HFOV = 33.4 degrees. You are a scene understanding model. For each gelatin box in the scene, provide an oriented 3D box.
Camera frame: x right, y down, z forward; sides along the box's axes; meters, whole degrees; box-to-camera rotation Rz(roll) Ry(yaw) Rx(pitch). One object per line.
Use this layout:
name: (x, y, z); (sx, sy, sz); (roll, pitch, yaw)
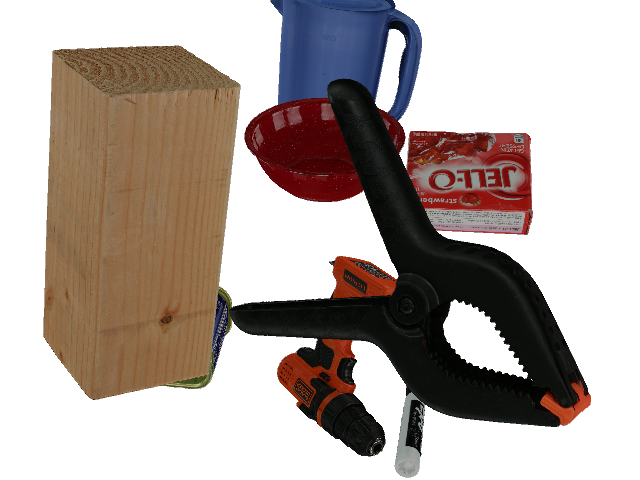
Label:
gelatin box: (0.106, -0.043, 0.764); (0.089, 0.073, 0.030); (2, -37, 6)

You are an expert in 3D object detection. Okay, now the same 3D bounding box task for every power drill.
power drill: (0.036, 0.125, 1.198); (0.057, 0.188, 0.185); (13, 15, -42)

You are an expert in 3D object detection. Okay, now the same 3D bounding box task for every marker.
marker: (0.074, 0.146, 0.860); (0.020, 0.020, 0.121); (0, 26, 10)

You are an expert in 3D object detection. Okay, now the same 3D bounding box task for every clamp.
clamp: (0.053, 0.020, 0.566); (0.210, 0.165, 0.036); (29, 25, 25)

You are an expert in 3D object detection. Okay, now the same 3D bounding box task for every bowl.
bowl: (0.004, -0.085, 1.084); (0.162, 0.055, 0.162); (0, 34, 0)

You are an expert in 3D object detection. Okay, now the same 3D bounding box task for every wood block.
wood block: (-0.120, -0.013, 0.692); (0.090, 0.206, 0.090); (-9, 30, -33)

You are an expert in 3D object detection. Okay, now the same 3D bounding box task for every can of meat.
can of meat: (-0.133, 0.080, 0.920); (0.102, 0.057, 0.084); (5, 29, 4)

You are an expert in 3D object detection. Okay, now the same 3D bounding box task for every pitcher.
pitcher: (0.019, -0.179, 1.287); (0.144, 0.243, 0.149); (-7, 28, -26)
